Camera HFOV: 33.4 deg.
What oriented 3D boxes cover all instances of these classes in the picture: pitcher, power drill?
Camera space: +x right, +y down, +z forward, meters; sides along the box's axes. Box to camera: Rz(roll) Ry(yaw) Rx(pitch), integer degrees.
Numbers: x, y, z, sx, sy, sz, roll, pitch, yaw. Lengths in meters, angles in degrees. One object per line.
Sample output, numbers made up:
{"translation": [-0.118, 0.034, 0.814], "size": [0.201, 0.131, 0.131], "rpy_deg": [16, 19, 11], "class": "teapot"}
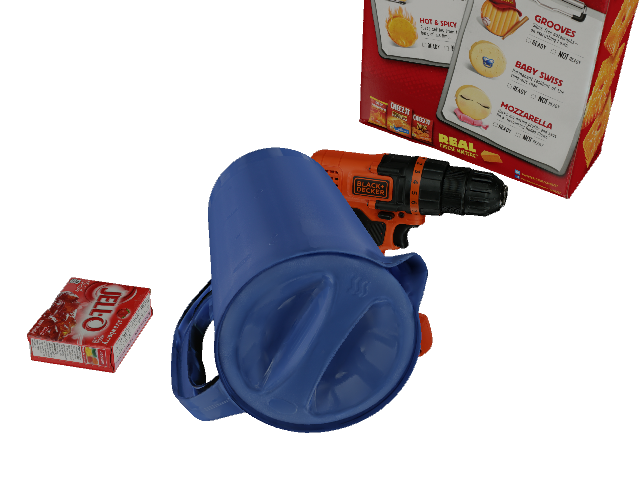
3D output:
{"translation": [-0.029, 0.026, 0.776], "size": [0.149, 0.145, 0.243], "rpy_deg": [6, 22, -13], "class": "pitcher"}
{"translation": [0.074, 0.011, 0.993], "size": [0.185, 0.188, 0.057], "rpy_deg": [9, 20, 17], "class": "power drill"}

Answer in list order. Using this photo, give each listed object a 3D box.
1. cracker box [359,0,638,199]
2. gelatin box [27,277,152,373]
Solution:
{"translation": [0.114, -0.150, 0.686], "size": [0.164, 0.214, 0.072], "rpy_deg": [23, 47, 23], "class": "cracker box"}
{"translation": [-0.188, 0.067, 0.879], "size": [0.073, 0.030, 0.089], "rpy_deg": [7, 32, 12], "class": "gelatin box"}
